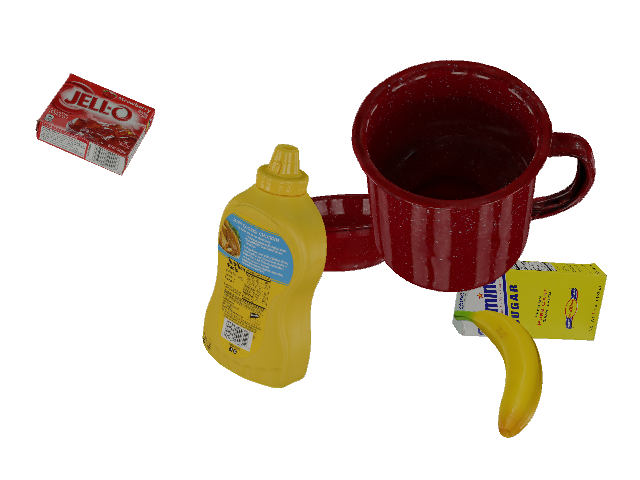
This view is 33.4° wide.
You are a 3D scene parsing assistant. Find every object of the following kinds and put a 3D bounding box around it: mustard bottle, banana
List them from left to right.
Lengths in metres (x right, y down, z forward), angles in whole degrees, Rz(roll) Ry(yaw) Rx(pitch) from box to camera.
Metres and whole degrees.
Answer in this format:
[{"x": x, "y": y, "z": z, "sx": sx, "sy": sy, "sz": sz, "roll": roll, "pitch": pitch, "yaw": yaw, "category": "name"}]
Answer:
[{"x": -0.042, "y": 0.016, "z": 0.858, "sx": 0.096, "sy": 0.192, "sz": 0.058, "roll": 26, "pitch": 27, "yaw": 35, "category": "mustard bottle"}, {"x": 0.197, "y": 0.130, "z": 1.115, "sx": 0.069, "sy": 0.037, "sz": 0.198, "roll": -23, "pitch": 32, "yaw": 6, "category": "banana"}]

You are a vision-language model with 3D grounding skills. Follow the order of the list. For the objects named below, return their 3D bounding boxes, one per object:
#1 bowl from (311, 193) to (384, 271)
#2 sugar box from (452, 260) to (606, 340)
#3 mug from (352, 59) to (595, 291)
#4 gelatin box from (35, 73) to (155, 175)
[{"x": 0.022, "y": -0.006, "z": 1.103, "sx": 0.162, "sy": 0.055, "sz": 0.162, "roll": -4, "pitch": 14, "yaw": 1, "category": "bowl"}, {"x": 0.259, "y": 0.074, "z": 1.326, "sx": 0.176, "sy": 0.093, "sz": 0.048, "roll": 1, "pitch": 19, "yaw": -11, "category": "sugar box"}, {"x": 0.076, "y": -0.029, "z": 0.529, "sx": 0.117, "sy": 0.093, "sz": 0.081, "roll": -6, "pitch": -37, "yaw": 2, "category": "mug"}, {"x": -0.210, "y": -0.110, "z": 0.998, "sx": 0.089, "sy": 0.073, "sz": 0.030, "roll": 24, "pitch": -43, "yaw": -3, "category": "gelatin box"}]
